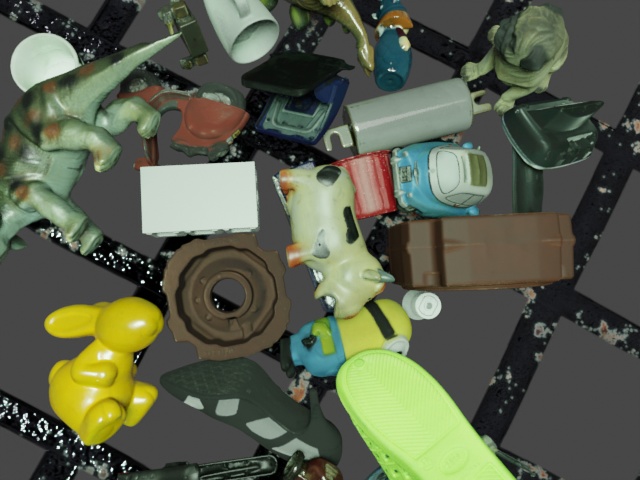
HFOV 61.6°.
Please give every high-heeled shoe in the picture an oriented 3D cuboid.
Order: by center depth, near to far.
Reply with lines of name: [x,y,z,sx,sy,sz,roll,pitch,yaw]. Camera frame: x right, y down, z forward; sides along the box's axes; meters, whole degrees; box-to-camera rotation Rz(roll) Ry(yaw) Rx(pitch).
high-heeled shoe: [-0.092,0.243,0.725,0.249,0.086,0.145,5,117,15]

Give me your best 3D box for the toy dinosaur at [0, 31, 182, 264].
toy dinosaur: [-0.335,-0.114,0.670,0.192,0.131,0.404,30,96,-3]

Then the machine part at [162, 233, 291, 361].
machine part: [-0.124,0.075,0.730,0.179,0.056,0.179,0,86,-4]

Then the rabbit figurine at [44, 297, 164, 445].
rabbit figurine: [-0.264,0.141,0.687,0.162,0.122,0.173,38,104,22]

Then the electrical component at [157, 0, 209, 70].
electrical component: [-0.190,-0.287,0.741,0.045,0.102,0.078,-29,62,-8]

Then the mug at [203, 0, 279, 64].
mug: [-0.121,-0.317,0.743,0.081,0.109,0.107,-36,75,-2]

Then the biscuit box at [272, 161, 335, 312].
biscuit box: [-0.002,-0.002,0.740,0.063,0.059,0.202,-21,86,-6]

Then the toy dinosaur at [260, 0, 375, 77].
toy dinosaur: [-0.080,-0.402,0.697,0.105,0.198,0.471,-41,99,-15]

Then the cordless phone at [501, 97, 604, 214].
cordless phone: [0.327,-0.104,0.763,0.146,0.089,0.184,-16,111,-33]

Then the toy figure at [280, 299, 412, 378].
toy figure: [0.035,0.133,0.721,0.180,0.082,0.089,-10,85,-1]

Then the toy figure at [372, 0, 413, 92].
toy figure: [0.102,-0.284,0.766,0.064,0.057,0.154,-8,63,28]

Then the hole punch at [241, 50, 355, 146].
hole punch: [-0.029,-0.197,0.734,0.142,0.092,0.116,18,48,32]

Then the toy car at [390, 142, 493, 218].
toy car: [0.170,-0.085,0.709,0.161,0.103,0.109,3,80,-43]

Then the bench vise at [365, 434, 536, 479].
bench vise: [0.121,0.285,0.695,0.224,0.129,0.240,-33,92,-8]

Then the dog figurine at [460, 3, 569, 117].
dog figurine: [0.295,-0.268,0.715,0.121,0.190,0.172,37,83,0]

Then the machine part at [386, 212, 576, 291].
machine part: [0.194,0.017,0.678,0.202,0.201,0.087,-1,88,-4]

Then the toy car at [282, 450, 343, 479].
toy car: [-0.043,0.355,0.684,0.089,0.053,0.202,37,107,-6]

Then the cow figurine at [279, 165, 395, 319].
cow figurine: [0.020,0.002,0.672,0.127,0.085,0.195,-8,85,2]

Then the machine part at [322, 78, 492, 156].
machine part: [0.121,-0.171,0.753,0.243,0.079,0.079,-14,86,-3]

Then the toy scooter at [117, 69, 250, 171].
toy scooter: [-0.194,-0.153,0.737,0.184,0.075,0.135,11,86,1]
